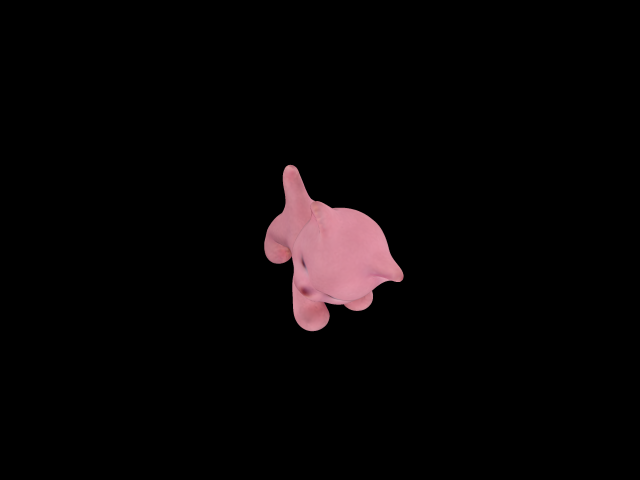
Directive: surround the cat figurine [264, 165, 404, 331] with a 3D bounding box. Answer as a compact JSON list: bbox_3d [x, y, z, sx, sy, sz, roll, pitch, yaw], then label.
[{"bbox_3d":[0.004,0.001,0.400,0.067,0.118,0.127,-21,55,-15],"label":"cat figurine"}]
